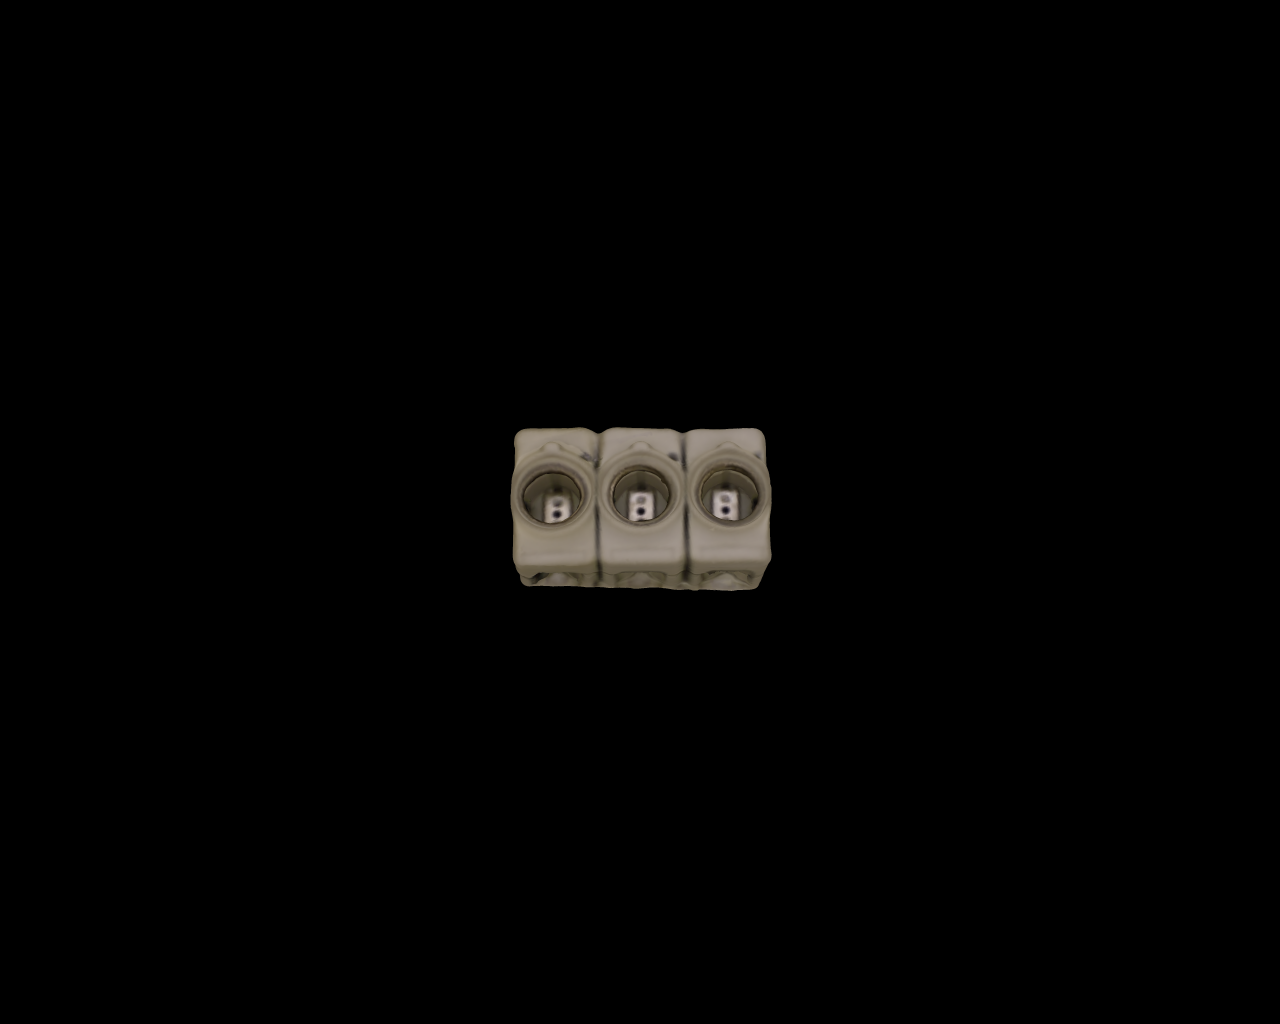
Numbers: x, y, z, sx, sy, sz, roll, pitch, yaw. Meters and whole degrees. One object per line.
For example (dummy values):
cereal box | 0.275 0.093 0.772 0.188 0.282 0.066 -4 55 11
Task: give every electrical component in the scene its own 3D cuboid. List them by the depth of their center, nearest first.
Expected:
electrical component | 0.001 -0.003 0.650 0.150 0.089 0.061 0 -21 0
